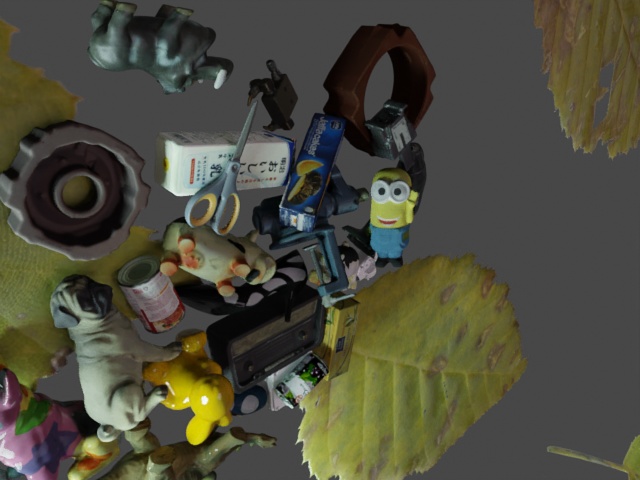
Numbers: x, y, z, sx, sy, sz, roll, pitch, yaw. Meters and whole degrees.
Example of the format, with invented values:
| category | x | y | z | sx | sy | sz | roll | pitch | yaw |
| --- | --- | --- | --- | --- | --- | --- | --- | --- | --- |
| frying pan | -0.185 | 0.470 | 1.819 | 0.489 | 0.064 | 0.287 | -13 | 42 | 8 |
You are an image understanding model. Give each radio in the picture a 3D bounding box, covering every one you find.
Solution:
| category | x | y | z | sx | sy | sz | roll | pitch | yaw |
| --- | --- | --- | --- | --- | --- | --- | --- | --- | --- |
| radio | -0.096 | 0.181 | 1.017 | 0.229 | 0.073 | 0.131 | -23 | 125 | -36 |

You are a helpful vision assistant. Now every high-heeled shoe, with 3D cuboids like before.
| category | x | y | z | sx | sy | sz | roll | pitch | yaw |
| --- | --- | --- | --- | --- | --- | --- | --- | --- | --- |
| high-heeled shoe | -0.130 | 0.060 | 0.938 | 0.248 | 0.086 | 0.145 | 17 | 62 | -31 |

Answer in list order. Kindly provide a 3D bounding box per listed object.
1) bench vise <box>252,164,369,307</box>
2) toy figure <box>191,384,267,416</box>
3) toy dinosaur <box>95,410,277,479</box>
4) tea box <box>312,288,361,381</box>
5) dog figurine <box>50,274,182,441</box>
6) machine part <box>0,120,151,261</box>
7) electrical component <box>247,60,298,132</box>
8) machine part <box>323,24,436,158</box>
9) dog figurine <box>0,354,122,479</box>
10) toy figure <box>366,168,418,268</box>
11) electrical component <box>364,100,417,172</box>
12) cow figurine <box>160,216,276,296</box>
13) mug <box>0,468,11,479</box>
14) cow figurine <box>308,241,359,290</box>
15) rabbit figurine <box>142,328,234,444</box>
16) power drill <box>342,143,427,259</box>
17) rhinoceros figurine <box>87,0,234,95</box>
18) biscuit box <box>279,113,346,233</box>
| category | x | y | z | sx | sy | sz | roll | pitch | yaw |
| --- | --- | --- | --- | --- | --- | --- | --- | --- | --- |
| bench vise | 0.003 | -0.005 | 0.950 | 0.223 | 0.129 | 0.240 | -14 | 84 | -33 |
| toy figure | -0.171 | 0.305 | 1.022 | 0.154 | 0.058 | 0.064 | 8 | 67 | -46 |
| toy dinosaur | -0.285 | 0.394 | 0.901 | 0.471 | 0.105 | 0.198 | 1 | 121 | -33 |
| tea box | 0.018 | 0.192 | 1.122 | 0.068 | 0.098 | 0.169 | -12 | 117 | -42 |
| dog figurine | -0.307 | 0.159 | 0.730 | 0.190 | 0.121 | 0.172 | 47 | 35 | -37 |
| machine part | -0.309 | -0.063 | 0.684 | 0.179 | 0.056 | 0.179 | -22 | 124 | -37 |
| electrical component | -0.074 | -0.221 | 0.853 | 0.102 | 0.045 | 0.078 | 53 | 42 | -49 |
| machine part | 0.110 | -0.271 | 0.981 | 0.200 | 0.087 | 0.201 | 38 | 81 | -49 |
| dog figurine | -0.382 | 0.237 | 0.732 | 0.191 | 0.109 | 0.219 | -23 | 123 | -35 |
| toy figure | 0.125 | -0.042 | 0.979 | 0.082 | 0.089 | 0.179 | -8 | 115 | -10 |
| electrical component | 0.132 | -0.179 | 0.951 | 0.075 | 0.048 | 0.119 | -49 | 138 | -15 |
| cow figurine | -0.155 | 0.022 | 0.848 | 0.195 | 0.127 | 0.085 | 24 | 116 | -33 |
| mug | -0.453 | 0.388 | 0.735 | 0.081 | 0.107 | 0.109 | -17 | 120 | -37 |
| cow figurine | 0.032 | 0.048 | 1.053 | 0.167 | 0.068 | 0.098 | 11 | 92 | -71 |
| rabbit figurine | -0.198 | 0.243 | 0.855 | 0.122 | 0.173 | 0.162 | -23 | 109 | -39 |
| power drill | 0.136 | -0.073 | 1.085 | 0.207 | 0.086 | 0.231 | -54 | 161 | -9 |
| rhinoceros figurine | -0.196 | -0.243 | 0.690 | 0.190 | 0.073 | 0.112 | -5 | 113 | -44 |
| biscuit box | -0.011 | -0.115 | 0.889 | 0.062 | 0.059 | 0.202 | 98 | 8 | -64 |
